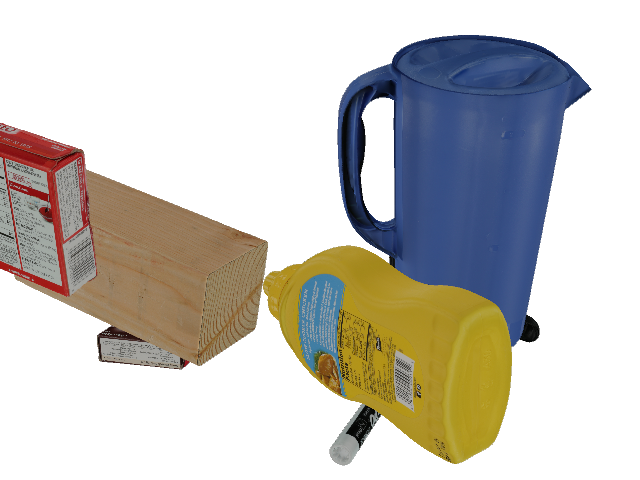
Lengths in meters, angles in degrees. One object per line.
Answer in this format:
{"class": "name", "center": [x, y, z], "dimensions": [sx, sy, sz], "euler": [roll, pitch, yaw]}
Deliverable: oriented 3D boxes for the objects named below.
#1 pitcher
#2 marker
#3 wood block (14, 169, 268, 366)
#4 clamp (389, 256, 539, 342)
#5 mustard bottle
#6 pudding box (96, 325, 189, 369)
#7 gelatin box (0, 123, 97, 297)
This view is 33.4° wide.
{"class": "pitcher", "center": [0.107, -0.031, 0.840], "dimensions": [0.149, 0.243, 0.144], "euler": [22, 35, 33]}
{"class": "marker", "center": [0.038, 0.137, 0.849], "dimensions": [0.020, 0.020, 0.121], "euler": [0, 23, 25]}
{"class": "wood block", "center": [-0.160, 0.019, 0.935], "dimensions": [0.206, 0.090, 0.090], "euler": [21, 27, 24]}
{"class": "clamp", "center": [0.129, 0.055, 1.035], "dimensions": [0.120, 0.039, 0.171], "euler": [-4, 44, -27]}
{"class": "mustard bottle", "center": [0.028, 0.056, 0.657], "dimensions": [0.058, 0.096, 0.192], "euler": [-20, 29, -35]}
{"class": "pudding box", "center": [-0.202, 0.122, 1.299], "dimensions": [0.114, 0.039, 0.090], "euler": [2, 13, 17]}
{"class": "gelatin box", "center": [-0.169, -0.020, 0.619], "dimensions": [0.073, 0.089, 0.030], "euler": [19, 37, 25]}
